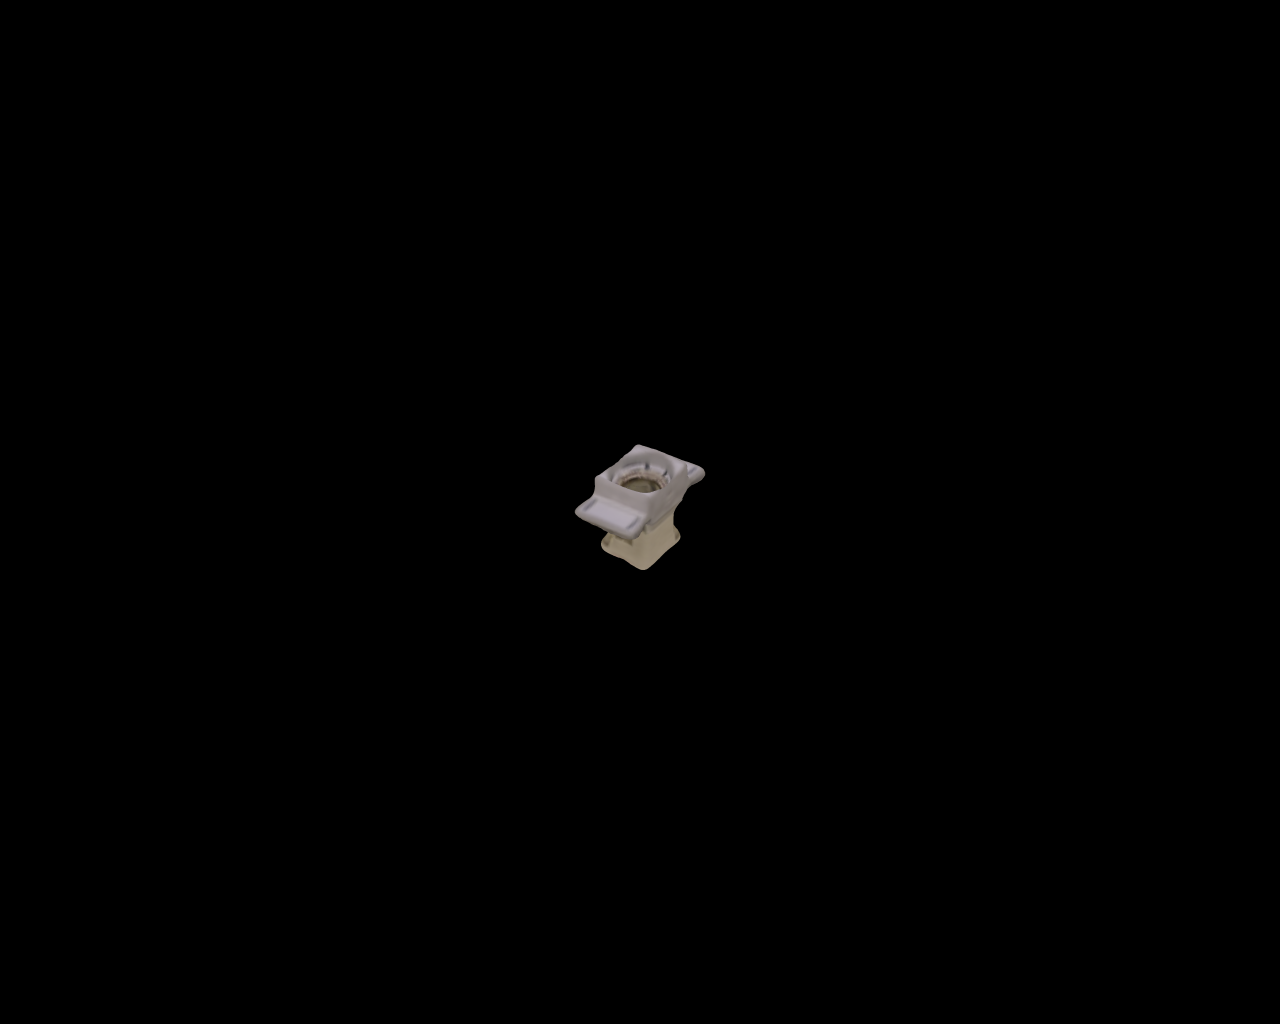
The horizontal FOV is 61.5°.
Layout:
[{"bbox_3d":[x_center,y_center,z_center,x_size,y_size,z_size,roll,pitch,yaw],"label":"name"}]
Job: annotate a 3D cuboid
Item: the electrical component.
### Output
[{"bbox_3d":[0.001,-0.003,0.650,0.042,0.063,0.081,25,45,28],"label":"electrical component"}]
